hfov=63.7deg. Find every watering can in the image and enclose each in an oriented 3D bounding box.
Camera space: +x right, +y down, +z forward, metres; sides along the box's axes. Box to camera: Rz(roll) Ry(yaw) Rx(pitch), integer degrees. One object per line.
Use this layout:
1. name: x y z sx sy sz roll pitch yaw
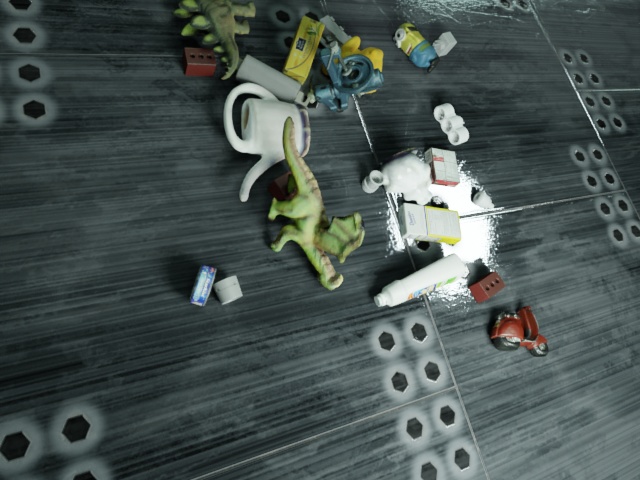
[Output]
1. watering can: -0.128 -0.249 1.301 0.224 0.102 0.354 1 65 -23

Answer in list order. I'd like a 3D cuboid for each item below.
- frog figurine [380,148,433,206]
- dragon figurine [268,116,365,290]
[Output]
1. frog figurine: 0.243 -0.164 1.424 0.137 0.122 0.160 -24 87 3
2. dragon figurine: 0.004 -0.059 1.170 0.244 0.402 0.124 20 34 30
